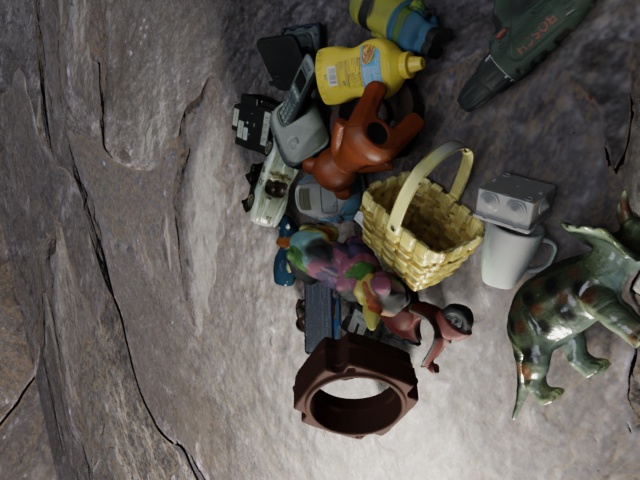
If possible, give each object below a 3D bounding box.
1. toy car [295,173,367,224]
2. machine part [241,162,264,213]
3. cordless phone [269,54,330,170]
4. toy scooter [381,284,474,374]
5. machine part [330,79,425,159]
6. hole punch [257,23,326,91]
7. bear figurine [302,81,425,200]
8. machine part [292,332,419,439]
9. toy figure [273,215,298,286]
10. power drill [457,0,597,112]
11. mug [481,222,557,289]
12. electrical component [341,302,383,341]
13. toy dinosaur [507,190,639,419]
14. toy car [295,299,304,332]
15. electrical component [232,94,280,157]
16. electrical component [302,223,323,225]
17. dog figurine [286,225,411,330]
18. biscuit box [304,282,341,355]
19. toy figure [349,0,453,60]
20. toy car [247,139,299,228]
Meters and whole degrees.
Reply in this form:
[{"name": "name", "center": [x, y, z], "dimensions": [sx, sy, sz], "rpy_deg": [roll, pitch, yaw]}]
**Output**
[{"name": "toy car", "center": [0.007, -0.087, 1.039], "dimensions": [0.162, 0.103, 0.109], "rpy_deg": [4, 101, 39]}, {"name": "machine part", "center": [-0.137, -0.121, 1.179], "dimensions": [0.039, 0.084, 0.138], "rpy_deg": [45, 135, 16]}, {"name": "cordless phone", "center": [-0.021, -0.235, 0.994], "dimensions": [0.184, 0.089, 0.147], "rpy_deg": [-60, 44, 52]}, {"name": "toy scooter", "center": [0.177, 0.161, 0.958], "dimensions": [0.184, 0.075, 0.135], "rpy_deg": [18, 108, 34]}, {"name": "machine part", "center": [0.101, -0.219, 0.957], "dimensions": [0.180, 0.056, 0.179], "rpy_deg": [9, 104, 39]}, {"name": "hole punch", "center": [-0.045, -0.358, 1.050], "dimensions": [0.142, 0.092, 0.115], "rpy_deg": [9, 135, 37]}, {"name": "bear figurine", "center": [0.063, -0.153, 0.907], "dimensions": [0.120, 0.132, 0.196], "rpy_deg": [38, 157, -9]}, {"name": "machine part", "center": [0.065, 0.277, 0.999], "dimensions": [0.201, 0.087, 0.201], "rpy_deg": [23, 125, -14]}, {"name": "toy figure", "center": [-0.072, 0.021, 1.162], "dimensions": [0.064, 0.058, 0.154], "rpy_deg": [14, 103, 33]}, {"name": "power drill", "center": [0.255, -0.330, 0.781], "dimensions": [0.232, 0.086, 0.207], "rpy_deg": [-33, 73, 39]}, {"name": "mug", "center": [0.299, 0.022, 0.827], "dimensions": [0.110, 0.081, 0.107], "rpy_deg": [12, 122, 2]}, {"name": "electrical component", "center": [0.083, 0.174, 1.063], "dimensions": [0.075, 0.048, 0.119], "rpy_deg": [37, 120, 31]}, {"name": "toy dinosaur", "center": [0.349, 0.103, 0.772], "dimensions": [0.404, 0.131, 0.192], "rpy_deg": [-54, 52, 40]}, {"name": "toy car", "center": [0.008, 0.207, 1.117], "dimensions": [0.202, 0.053, 0.089], "rpy_deg": [46, 152, 23]}, {"name": "electrical component", "center": [-0.131, -0.251, 1.156], "dimensions": [0.134, 0.058, 0.114], "rpy_deg": [29, 115, 34]}, {"name": "electrical component", "center": [-0.002, -0.003, 1.117], "dimensions": [0.094, 0.021, 0.063], "rpy_deg": [16, 108, 39]}, {"name": "dog figurine", "center": [0.048, 0.062, 0.918], "dimensions": [0.219, 0.191, 0.108], "rpy_deg": [-126, 54, -64]}, {"name": "biscuit box", "center": [0.005, 0.125, 1.061], "dimensions": [0.063, 0.059, 0.202], "rpy_deg": [-6, 74, 20]}, {"name": "toy figure", "center": [0.127, -0.361, 0.879], "dimensions": [0.180, 0.089, 0.082], "rpy_deg": [45, 106, 29]}, {"name": "toy car", "center": [-0.091, -0.124, 1.112], "dimensions": [0.056, 0.073, 0.201], "rpy_deg": [41, 114, 57]}]
